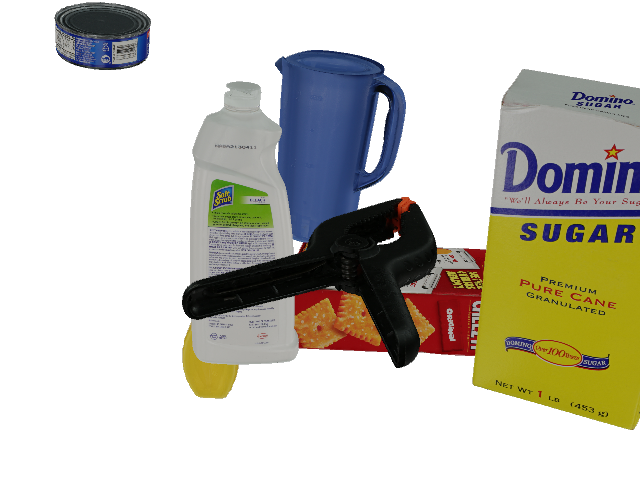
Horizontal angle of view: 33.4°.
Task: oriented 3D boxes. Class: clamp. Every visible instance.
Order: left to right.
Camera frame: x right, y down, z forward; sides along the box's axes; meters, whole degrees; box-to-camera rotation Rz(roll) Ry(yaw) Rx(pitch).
[{"bbox_3d":[0.013,0.018,0.745,0.165,0.036,0.209,8,27,18],"label":"clamp"}]

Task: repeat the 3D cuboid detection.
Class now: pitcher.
[{"bbox_3d":[0.014,-0.120,1.400,0.144,0.243,0.149,-1,23,-18],"label":"pitcher"}]

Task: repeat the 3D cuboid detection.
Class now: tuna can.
[{"bbox_3d":[-0.198,-0.187,0.973,0.086,0.034,0.086,6,31,-4],"label":"tuna can"}]

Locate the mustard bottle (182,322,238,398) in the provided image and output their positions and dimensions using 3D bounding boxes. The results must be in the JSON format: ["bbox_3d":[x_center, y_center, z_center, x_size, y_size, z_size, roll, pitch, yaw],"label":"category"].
[{"bbox_3d":[-0.107,0.083,1.177,0.058,0.096,0.191,1,27,5],"label":"mustard bottle"}]

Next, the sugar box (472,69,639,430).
[{"bbox_3d":[0.132,0.008,0.544,0.093,0.176,0.048,13,37,21],"label":"sugar box"}]

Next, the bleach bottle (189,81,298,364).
[{"bbox_3d":[-0.064,-0.015,0.948,0.102,0.251,0.068,0,22,-11],"label":"bleach bottle"}]

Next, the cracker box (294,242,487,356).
[{"bbox_3d":[0.075,0.059,1.092,0.214,0.072,0.164,3,16,6],"label":"cracker box"}]
